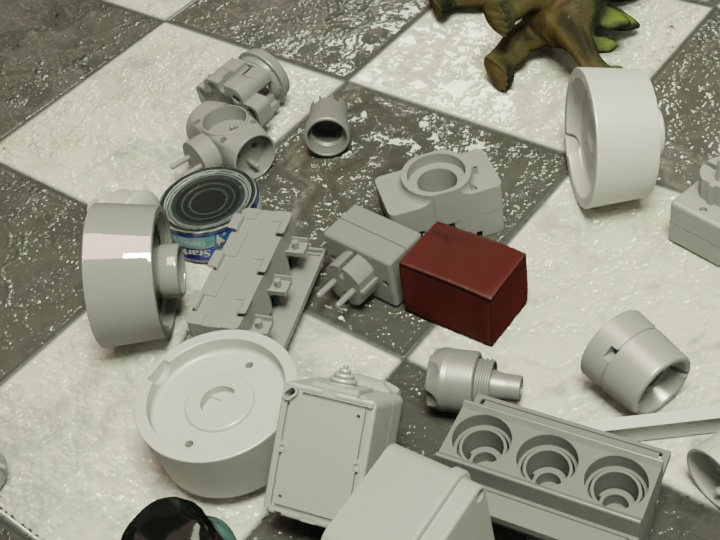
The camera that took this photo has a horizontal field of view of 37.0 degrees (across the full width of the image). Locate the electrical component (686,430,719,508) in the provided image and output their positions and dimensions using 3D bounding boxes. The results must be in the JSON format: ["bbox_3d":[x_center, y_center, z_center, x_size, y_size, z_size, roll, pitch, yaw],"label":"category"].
[{"bbox_3d":[0.242,0.106,0.646,0.081,0.043,0.043,-29,47,-16],"label":"electrical component"}]

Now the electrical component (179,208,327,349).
[{"bbox_3d":[-0.082,0.015,0.793,0.079,0.063,0.121,6,47,17],"label":"electrical component"}]

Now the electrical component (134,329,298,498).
[{"bbox_3d":[-0.088,0.099,0.712,0.108,0.060,0.108,-6,44,6],"label":"electrical component"}]

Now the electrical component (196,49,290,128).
[{"bbox_3d":[-0.102,-0.165,0.984,0.078,0.058,0.057,25,58,31],"label":"electrical component"}]

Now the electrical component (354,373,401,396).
[{"bbox_3d":[-0.007,0.089,0.717,0.062,0.043,0.043,13,50,25],"label":"electrical component"}]

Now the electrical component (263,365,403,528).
[{"bbox_3d":[-0.013,0.105,0.665,0.062,0.061,0.096,11,92,22],"label":"electrical component"}]

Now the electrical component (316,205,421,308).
[{"bbox_3d":[0.000,0.000,0.802,0.066,0.047,0.077,26,56,32],"label":"electrical component"}]

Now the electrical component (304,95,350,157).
[{"bbox_3d":[-0.028,-0.128,0.944,0.040,0.040,0.046,-6,39,6],"label":"electrical component"}]

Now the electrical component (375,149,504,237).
[{"bbox_3d":[0.062,-0.055,0.838,0.089,0.055,0.050,-16,44,-4],"label":"electrical component"}]

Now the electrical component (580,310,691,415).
[{"bbox_3d":[0.180,0.062,0.698,0.055,0.055,0.047,-30,51,-18],"label":"electrical component"}]

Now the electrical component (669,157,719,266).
[{"bbox_3d":[0.265,-0.056,0.781,0.066,0.076,0.047,-36,49,-23],"label":"electrical component"}]

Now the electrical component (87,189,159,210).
[{"bbox_3d":[-0.200,-0.046,0.895,0.062,0.048,0.048,12,49,31],"label":"electrical component"}]

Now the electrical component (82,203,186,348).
[{"bbox_3d":[-0.162,0.002,0.796,0.060,0.108,0.108,-4,45,0],"label":"electrical component"}]

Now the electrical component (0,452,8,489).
[{"bbox_3d":[-0.277,0.131,0.735,0.078,0.040,0.040,20,52,29],"label":"electrical component"}]

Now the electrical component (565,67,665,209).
[{"bbox_3d":[0.198,-0.103,0.825,0.060,0.108,0.108,-5,44,-1],"label":"electrical component"}]

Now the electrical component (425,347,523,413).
[{"bbox_3d":[0.076,0.075,0.714,0.062,0.043,0.043,6,47,16],"label":"electrical component"}]

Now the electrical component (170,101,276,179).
[{"bbox_3d":[-0.128,-0.105,0.937,0.079,0.044,0.077,-35,49,-23],"label":"electrical component"}]

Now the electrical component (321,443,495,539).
[{"bbox_3d":[0.032,0.161,0.587,0.057,0.113,0.078,19,52,32],"label":"electrical component"}]

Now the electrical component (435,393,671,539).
[{"bbox_3d":[0.112,0.129,0.637,0.121,0.063,0.078,15,50,25],"label":"electrical component"}]
